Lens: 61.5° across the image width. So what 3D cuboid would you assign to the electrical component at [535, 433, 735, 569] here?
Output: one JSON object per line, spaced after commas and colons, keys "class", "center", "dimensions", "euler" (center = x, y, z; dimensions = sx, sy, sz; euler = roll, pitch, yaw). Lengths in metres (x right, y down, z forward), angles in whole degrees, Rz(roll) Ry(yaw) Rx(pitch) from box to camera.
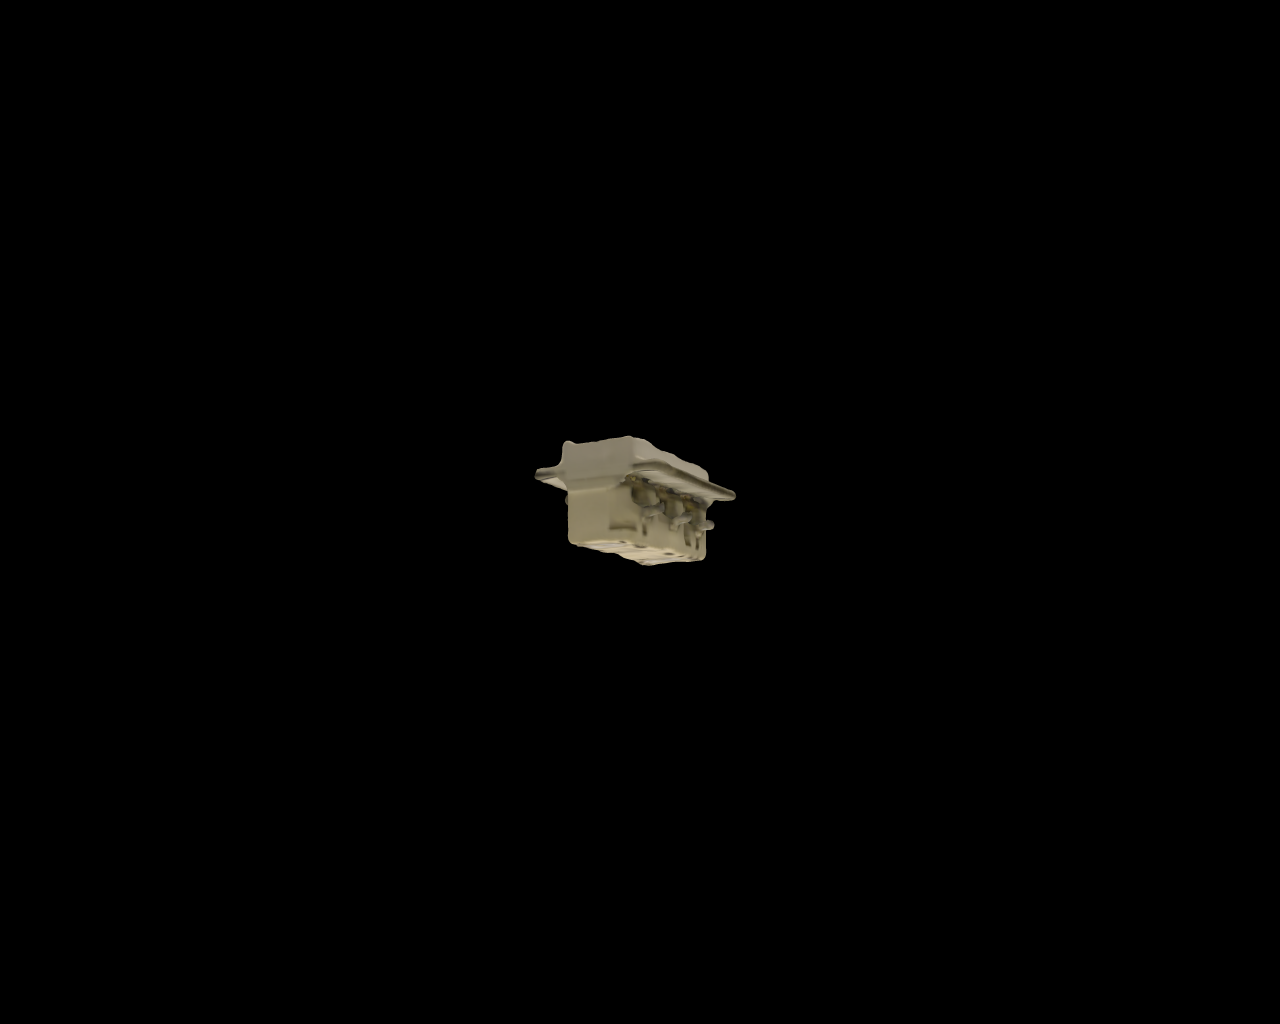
{"class": "electrical component", "center": [0.001, -0.003, 0.650], "dimensions": [0.079, 0.063, 0.121], "euler": [-4, -10, 23]}
